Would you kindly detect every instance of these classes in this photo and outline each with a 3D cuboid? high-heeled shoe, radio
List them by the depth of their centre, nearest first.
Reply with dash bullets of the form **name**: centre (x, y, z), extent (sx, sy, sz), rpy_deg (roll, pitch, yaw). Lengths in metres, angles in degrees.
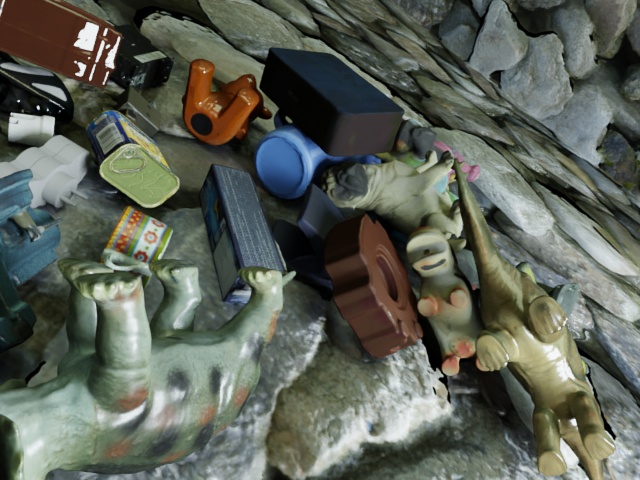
- **high-heeled shoe**: centre (-0.414, -0.176, 0.610), extent (0.145, 0.086, 0.249), rpy_deg (46, 33, 12)
- **radio**: centre (0.016, -0.217, 0.829), extent (0.131, 0.073, 0.230), rpy_deg (-9, 44, -35)

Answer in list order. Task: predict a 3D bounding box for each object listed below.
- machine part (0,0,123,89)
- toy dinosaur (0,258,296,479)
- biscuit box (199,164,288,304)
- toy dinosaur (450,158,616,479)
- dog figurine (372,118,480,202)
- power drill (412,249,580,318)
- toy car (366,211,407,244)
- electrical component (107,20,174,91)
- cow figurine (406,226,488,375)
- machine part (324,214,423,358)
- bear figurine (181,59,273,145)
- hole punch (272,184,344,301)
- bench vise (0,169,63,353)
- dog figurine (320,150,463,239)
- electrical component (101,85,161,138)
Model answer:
- **machine part**: centre (-0.375, -0.281, 0.708), extent (0.201, 0.087, 0.202), rpy_deg (18, 12, -32)
- **toy dinosaur**: centre (-0.125, 0.113, 0.432), extent (0.131, 0.192, 0.404), rpy_deg (9, 2, 33)
- **biscuit box**: centre (-0.103, -0.012, 0.679), extent (0.063, 0.059, 0.203), rpy_deg (10, 39, -31)
- **toy dinosaur**: centre (0.256, 0.109, 0.673), extent (0.198, 0.105, 0.471), rpy_deg (-14, 83, -69)
- **dog figurine**: centre (0.168, -0.138, 0.964), extent (0.219, 0.108, 0.192), rpy_deg (32, -13, -21)
- **power drill**: centre (0.281, 0.071, 0.847), extent (0.208, 0.086, 0.232), rpy_deg (17, 9, 42)
- **toy car**: centre (0.142, -0.054, 0.919), extent (0.161, 0.109, 0.103), rpy_deg (26, 7, -26)
- **electrical component**: centre (-0.326, -0.303, 0.880), extent (0.134, 0.058, 0.115), rpy_deg (35, 30, 3)
- **cow figurine**: centre (0.175, 0.070, 0.732), extent (0.194, 0.085, 0.127), rpy_deg (65, 21, -12)
- **machine part**: centre (0.070, 0.054, 0.678), extent (0.179, 0.056, 0.179), rpy_deg (49, 27, -36)
- **bear figurine**: centre (-0.140, -0.234, 0.888), extent (0.120, 0.132, 0.196), rpy_deg (36, 38, 0)
- **hole punch**: centre (-0.002, -0.002, 0.733), extent (0.116, 0.092, 0.142), rpy_deg (30, 28, -12)
- **bench vise**: centre (-0.308, -0.023, 0.417), extent (0.240, 0.129, 0.224), rpy_deg (63, 19, -15)
- **dog figurine**: centre (0.104, -0.045, 0.803), extent (0.121, 0.191, 0.172), rpy_deg (169, -94, -86)
- **electrical component**: centre (-0.275, -0.186, 0.783), extent (0.078, 0.045, 0.102), rpy_deg (43, 21, -45)
